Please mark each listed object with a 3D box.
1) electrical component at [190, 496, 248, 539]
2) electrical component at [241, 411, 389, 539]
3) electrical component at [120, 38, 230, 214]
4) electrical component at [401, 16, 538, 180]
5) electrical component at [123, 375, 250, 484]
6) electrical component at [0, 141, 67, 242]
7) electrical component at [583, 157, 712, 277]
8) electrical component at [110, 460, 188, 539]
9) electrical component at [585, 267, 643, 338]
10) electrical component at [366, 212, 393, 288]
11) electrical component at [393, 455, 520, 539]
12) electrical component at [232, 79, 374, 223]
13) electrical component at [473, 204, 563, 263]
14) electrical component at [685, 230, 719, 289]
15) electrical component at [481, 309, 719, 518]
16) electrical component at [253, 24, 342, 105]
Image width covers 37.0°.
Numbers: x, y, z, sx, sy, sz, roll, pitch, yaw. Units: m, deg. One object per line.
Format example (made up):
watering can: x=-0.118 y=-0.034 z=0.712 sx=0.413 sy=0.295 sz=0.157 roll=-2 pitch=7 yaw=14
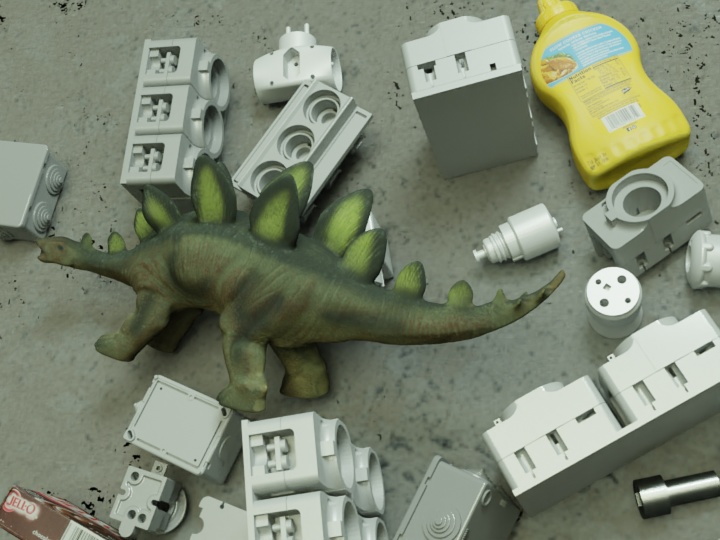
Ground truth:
electrical component: x=-0.088 y=0.224 z=0.869 sx=0.089 sy=0.055 sz=0.050 roll=17 pitch=74 yaw=20
electrical component: x=-0.025 y=0.179 z=0.798 sx=0.060 sy=0.186 sz=0.105 roll=-11 pitch=67 yaw=11
electrical component: x=-0.167 y=-0.131 z=1.012 sx=0.062 sy=0.089 sz=0.150 roll=-1 pitch=69 yaw=15
electrical component: x=0.096 y=-0.146 z=0.914 sx=0.089 sy=0.150 sz=0.061 roll=-14 pitch=67 yaw=9
electrical component: x=-0.150 y=0.135 z=0.918 sx=0.096 sy=0.061 sz=0.061 roll=20 pitch=76 yaw=21
electrical component: x=-0.347 y=-0.077 z=1.062 sx=0.100 sy=0.048 sz=0.099 roll=7 pitch=71 yaw=17
electrical component: x=0.235 y=-0.045 z=0.882 sx=0.089 sy=0.055 sz=0.050 roll=-35 pitch=47 yaw=-1
electrical component: x=-0.175 y=0.195 z=0.904 sx=0.048 sy=0.055 sz=0.066 roll=13 pitch=73 yaw=19
electrical component: x=0.206 y=0.026 z=0.869 sx=0.045 sy=0.055 sz=0.045 roll=-5 pitch=68 yaw=13
electrical component: x=0.000 y=0.000 z=0.929 sx=0.047 sy=0.065 sz=0.076 roll=-13 pitch=66 yaw=10
electrical component: x=0.073 y=0.200 z=0.814 sx=0.048 sy=0.099 sz=0.099 roll=19 pitch=75 yaw=34
electrical component: x=-0.050 y=-0.104 z=0.985 sx=0.079 sy=0.063 sz=0.121 roll=31 pitch=80 yaw=24
electrical component: x=0.135 y=-0.026 z=0.918 sx=0.078 sy=0.040 sz=0.040 roll=-23 pitch=65 yaw=5
electrical component: x=0.296 y=-0.007 z=0.866 sx=0.062 sy=0.048 sz=0.048 roll=4 pitch=70 yaw=7
electrical component: x=0.189 y=0.108 z=0.814 sx=0.186 sy=0.105 sz=0.060 roll=-30 pitch=65 yaw=2
electrical component: x=-0.060 y=-0.202 z=1.037 sx=0.077 sy=0.043 sz=0.079 roll=-7 pitch=68 yaw=12
